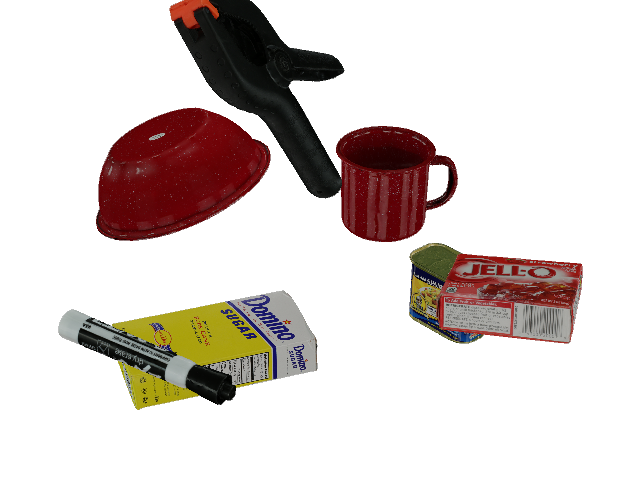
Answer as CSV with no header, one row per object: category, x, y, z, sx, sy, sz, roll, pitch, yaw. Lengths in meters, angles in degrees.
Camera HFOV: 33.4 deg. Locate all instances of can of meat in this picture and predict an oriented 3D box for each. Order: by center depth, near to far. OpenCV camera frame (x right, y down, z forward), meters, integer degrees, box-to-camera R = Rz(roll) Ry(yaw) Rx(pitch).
can of meat,0.152,0.063,1.257,0.057,0.084,0.102,-24,38,-36

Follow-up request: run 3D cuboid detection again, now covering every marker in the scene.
marker,-0.104,0.070,0.642,0.121,0.020,0.020,19,7,21

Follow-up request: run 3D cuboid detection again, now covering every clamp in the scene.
clamp,-0.034,-0.103,0.724,0.039,0.120,0.171,-26,-31,30

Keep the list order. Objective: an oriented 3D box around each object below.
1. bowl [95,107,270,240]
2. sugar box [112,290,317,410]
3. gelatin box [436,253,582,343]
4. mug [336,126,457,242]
bowl,-0.127,-0.066,0.903,0.162,0.055,0.162,-18,28,10
sugar box,-0.100,0.100,1.007,0.176,0.048,0.093,-13,33,-16
gelatin box,0.129,0.037,0.724,0.089,0.030,0.073,5,23,17
mug,0.073,-0.053,1.015,0.117,0.081,0.093,-5,33,-8
